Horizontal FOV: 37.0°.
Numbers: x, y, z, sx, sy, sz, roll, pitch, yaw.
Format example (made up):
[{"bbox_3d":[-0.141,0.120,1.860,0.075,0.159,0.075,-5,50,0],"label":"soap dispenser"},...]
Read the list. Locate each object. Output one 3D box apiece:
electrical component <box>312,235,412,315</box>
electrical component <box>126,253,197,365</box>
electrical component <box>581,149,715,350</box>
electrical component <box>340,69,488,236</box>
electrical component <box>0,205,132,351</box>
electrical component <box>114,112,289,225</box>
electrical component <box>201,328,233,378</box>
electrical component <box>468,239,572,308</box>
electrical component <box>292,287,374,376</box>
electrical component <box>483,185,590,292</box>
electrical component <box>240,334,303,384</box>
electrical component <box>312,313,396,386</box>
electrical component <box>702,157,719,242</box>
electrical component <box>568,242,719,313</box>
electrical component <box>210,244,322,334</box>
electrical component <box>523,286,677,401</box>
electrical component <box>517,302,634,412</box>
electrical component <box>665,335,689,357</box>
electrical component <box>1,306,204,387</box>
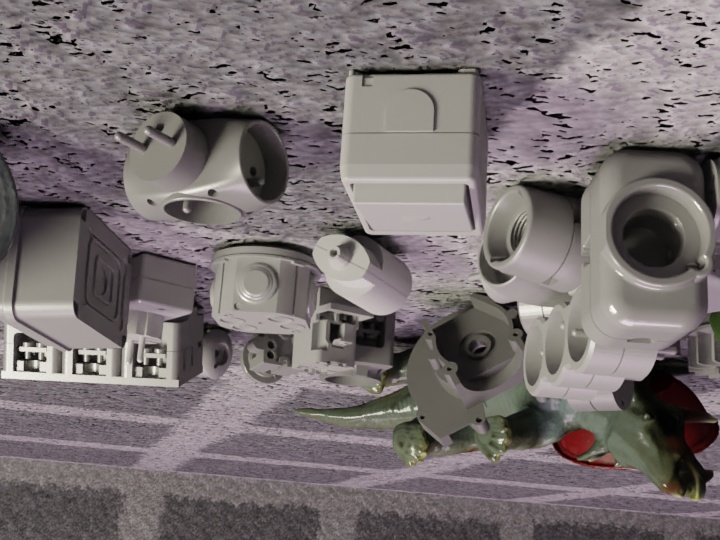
[{"bbox_3d":[0.000,0.000,0.724,0.043,0.043,0.081,-4,162,25],"label":"electrical component"},{"bbox_3d":[-0.169,0.035,0.826,0.047,0.075,0.083,16,160,-36],"label":"electrical component"},{"bbox_3d":[0.147,-0.011,0.555,0.054,0.095,0.059,3,164,0],"label":"electrical component"},{"bbox_3d":[0.029,-0.048,0.517,0.062,0.061,0.096,1,164,9],"label":"electrical component"},{"bbox_3d":[-0.202,0.008,0.736,0.057,0.078,0.113,-1,164,6],"label":"electrical component"},{"bbox_3d":[-0.090,-0.055,0.547,0.077,0.044,0.079,-6,162,31],"label":"electrical component"},{"bbox_3d":[-0.158,0.079,1.038,0.062,0.048,0.048,3,166,31],"label":"electrical component"},{"bbox_3d":[0.106,0.001,0.702,0.077,0.043,0.079,16,160,-37],"label":"electrical component"},{"bbox_3d":[-0.029,0.052,0.879,0.042,0.063,0.081,14,161,-31],"label":"electrical component"},{"bbox_3d":[0.103,-0.019,0.616,0.047,0.055,0.055,15,161,-23],"label":"electrical component"},{"bbox_3d":[-0.084,0.081,1.027,0.066,0.048,0.055,13,154,-28],"label":"electrical component"},{"bbox_3d":[-0.007,0.071,0.951,0.050,0.055,0.089,9,163,-17],"label":"electrical component"},{"bbox_3d":[0.206,-0.035,0.552,0.055,0.045,0.045,3,164,2],"label":"electrical component"},{"bbox_3d":[0.187,-0.006,0.650,0.100,0.048,0.100,16,160,-37],"label":"electrical component"},{"bbox_3d":[-0.069,0.014,0.776,0.080,0.051,0.080,3,164,1],"label":"electrical component"},{"bbox_3d":[0.154,0.048,0.656,0.074,0.052,0.138,6,164,-7],"label":"electrical component"},{"bbox_3d":[0.173,0.049,0.773,0.074,0.052,0.138,-7,134,33],"label":"electrical component"},{"bbox_3d":[0.222,0.049,0.844,0.066,0.048,0.055,-6,169,31],"label":"electrical component"},{"bbox_3d":[-0.217,0.059,0.922,0.150,0.061,0.089,2,-177,5],"label":"electrical component"}]
